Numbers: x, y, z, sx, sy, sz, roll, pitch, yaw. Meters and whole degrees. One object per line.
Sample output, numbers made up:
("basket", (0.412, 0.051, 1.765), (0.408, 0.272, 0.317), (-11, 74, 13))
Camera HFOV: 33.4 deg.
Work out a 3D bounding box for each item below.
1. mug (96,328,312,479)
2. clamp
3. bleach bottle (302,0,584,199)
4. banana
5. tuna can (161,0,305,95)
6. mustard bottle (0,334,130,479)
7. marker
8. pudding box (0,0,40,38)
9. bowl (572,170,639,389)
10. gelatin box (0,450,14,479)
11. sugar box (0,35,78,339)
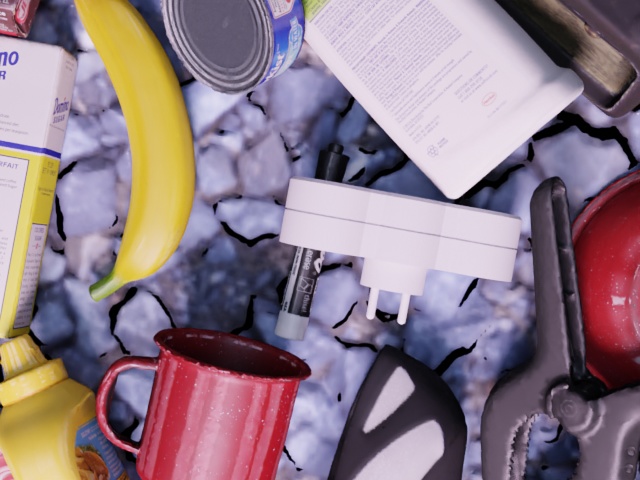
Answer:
("mug", (-0.070, 0.101, 0.613), (0.117, 0.093, 0.081), (12, 97, -16))
("clamp", (0.142, 0.080, 0.600), (0.165, 0.036, 0.210), (45, 120, 25))
("bleach bottle", (0.031, -0.147, 0.615), (0.103, 0.068, 0.251), (-42, 87, 23))
("banana", (-0.110, -0.062, 0.641), (0.069, 0.037, 0.198), (-2, 90, -4))
("tuna can", (-0.050, -0.130, 0.616), (0.033, 0.086, 0.086), (-35, 88, -41))
("mustard bottle", (-0.139, 0.145, 0.617), (0.058, 0.096, 0.191), (-23, 89, 4))
("marker", (-0.004, 0.001, 0.646), (0.020, 0.020, 0.121), (14, 91, 3))
("pudding box", (-0.203, -0.181, 0.630), (0.090, 0.039, 0.113), (11, 69, 2))
("bowl", (0.219, 0.033, 0.616), (0.162, 0.055, 0.162), (0, 91, 4))
("gelatin box", (-0.212, 0.153, 0.654), (0.089, 0.030, 0.073), (-19, 90, 3))
("sugar box", (-0.209, -0.035, 0.645), (0.093, 0.048, 0.176), (11, 88, 3))
